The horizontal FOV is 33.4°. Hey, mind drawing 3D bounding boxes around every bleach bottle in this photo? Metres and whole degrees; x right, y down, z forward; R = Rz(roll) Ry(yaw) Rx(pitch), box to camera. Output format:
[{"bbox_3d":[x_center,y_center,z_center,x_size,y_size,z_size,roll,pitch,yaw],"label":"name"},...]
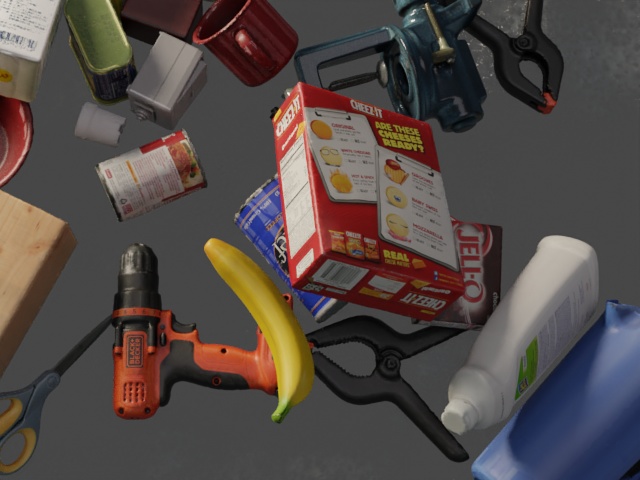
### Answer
[{"bbox_3d":[0.195,0.100,1.058,0.068,0.102,0.250,14,38,35],"label":"bleach bottle"}]

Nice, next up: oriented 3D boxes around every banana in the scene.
[{"bbox_3d":[-0.051,0.082,1.054,0.037,0.069,0.198,-37,68,30],"label":"banana"}]

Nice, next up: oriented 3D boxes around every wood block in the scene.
[{"bbox_3d":[-0.338,0.062,1.076,0.090,0.091,0.206,26,75,2],"label":"wood block"}]

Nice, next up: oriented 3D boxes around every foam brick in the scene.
[{"bbox_3d":[-0.176,-0.248,1.189,0.078,0.053,0.051,20,75,-1],"label":"foam brick"}]

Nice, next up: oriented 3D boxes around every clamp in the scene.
[{"bbox_3d":[0.219,-0.222,1.225,0.120,0.039,0.171,-14,74,2],"label":"clamp"},{"bbox_3d":[0.075,0.143,1.118,0.210,0.036,0.164,7,73,-6],"label":"clamp"}]

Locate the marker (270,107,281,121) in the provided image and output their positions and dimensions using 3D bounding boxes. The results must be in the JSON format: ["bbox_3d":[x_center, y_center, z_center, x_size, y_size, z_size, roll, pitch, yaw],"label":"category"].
[{"bbox_3d":[-0.018,-0.098,1.181,0.020,0.020,0.121,-33,81,-12],"label":"marker"}]

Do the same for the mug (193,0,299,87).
[{"bbox_3d":[-0.075,-0.216,1.151,0.093,0.117,0.081,-43,120,8],"label":"mug"}]

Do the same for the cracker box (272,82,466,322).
[{"bbox_3d":[0.044,-0.037,1.052,0.164,0.072,0.213,14,49,-28],"label":"cracker box"}]

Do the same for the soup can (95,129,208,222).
[{"bbox_3d":[-0.179,-0.068,1.135,0.102,0.068,0.068,-24,79,-10],"label":"soup can"}]

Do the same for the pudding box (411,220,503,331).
[{"bbox_3d":[0.143,0.036,1.120,0.090,0.039,0.113,6,77,-8],"label":"pudding box"}]

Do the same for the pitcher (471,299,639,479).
[{"bbox_3d":[0.278,0.193,1.085,0.242,0.145,0.149,-44,70,-10],"label":"pitcher"}]

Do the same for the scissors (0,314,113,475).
[{"bbox_3d":[-0.276,0.163,1.088,0.201,0.016,0.096,-33,123,-35],"label":"scissors"}]

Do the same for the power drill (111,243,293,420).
[{"bbox_3d":[-0.122,0.093,1.106,0.187,0.057,0.184,0,76,-3],"label":"power drill"}]

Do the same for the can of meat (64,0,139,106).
[{"bbox_3d":[-0.237,-0.210,1.157,0.057,0.084,0.102,-23,79,-11],"label":"can of meat"}]

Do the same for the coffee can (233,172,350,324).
[{"bbox_3d":[-0.007,0.001,1.114,0.102,0.103,0.140,-39,82,-13],"label":"coffee can"}]

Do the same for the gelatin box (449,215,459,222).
[{"bbox_3d":[0.106,-0.005,1.163,0.089,0.030,0.073,34,75,3],"label":"gelatin box"}]

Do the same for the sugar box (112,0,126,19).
[{"bbox_3d":[-0.203,-0.340,1.189,0.048,0.093,0.176,23,74,1],"label":"sugar box"}]

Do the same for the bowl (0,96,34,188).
[{"bbox_3d":[-0.382,-0.108,1.134,0.162,0.055,0.162,1,76,-5],"label":"bowl"}]
